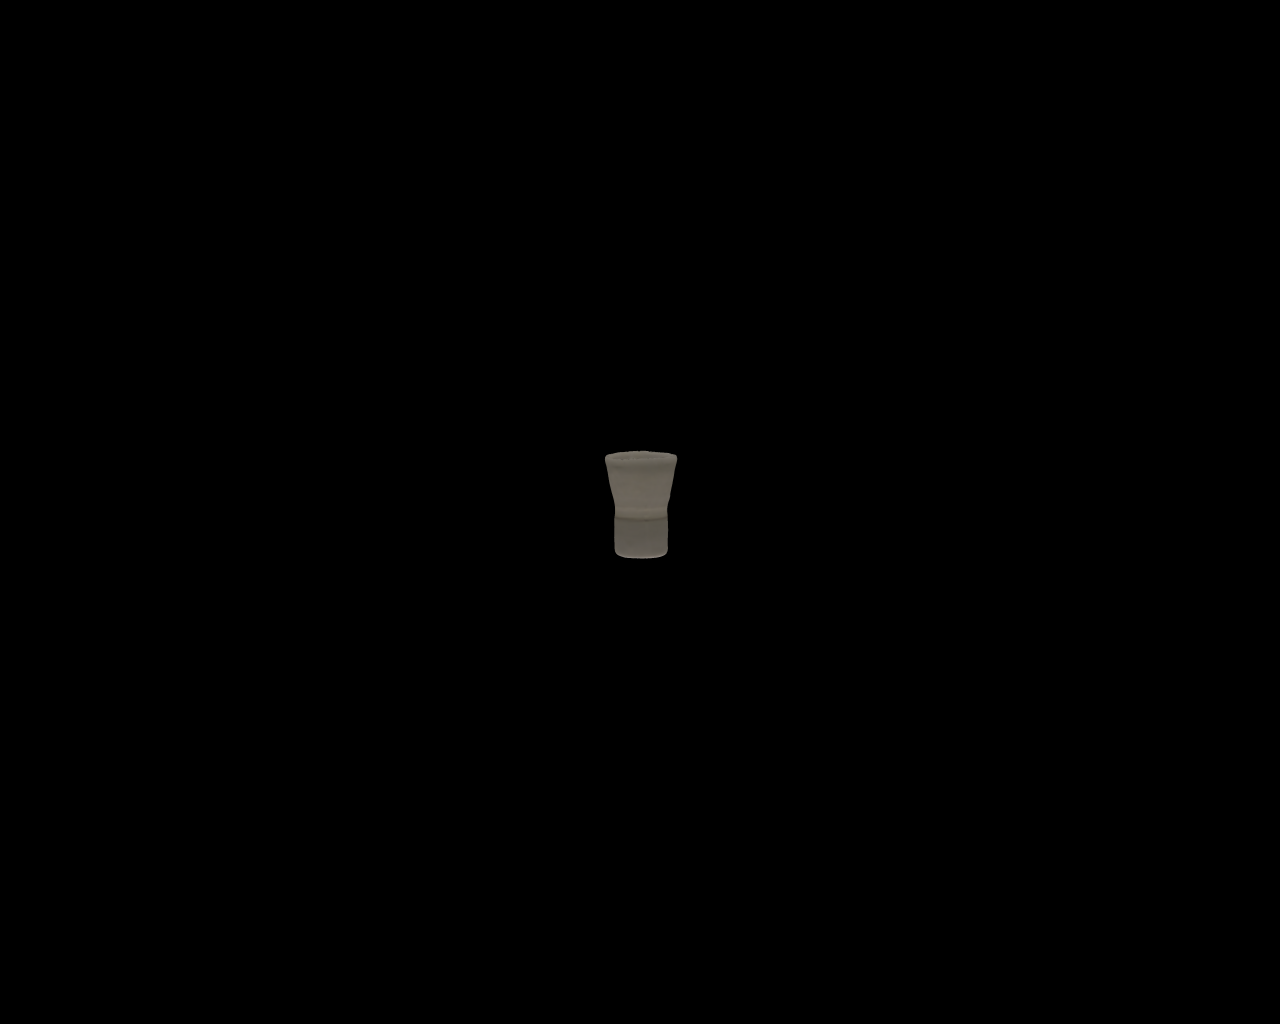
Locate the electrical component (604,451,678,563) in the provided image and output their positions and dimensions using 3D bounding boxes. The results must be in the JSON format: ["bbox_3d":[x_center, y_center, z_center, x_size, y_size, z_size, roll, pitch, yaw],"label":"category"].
[{"bbox_3d":[0.001,-0.003,0.650,0.044,0.065,0.044,0,8,0],"label":"electrical component"}]
